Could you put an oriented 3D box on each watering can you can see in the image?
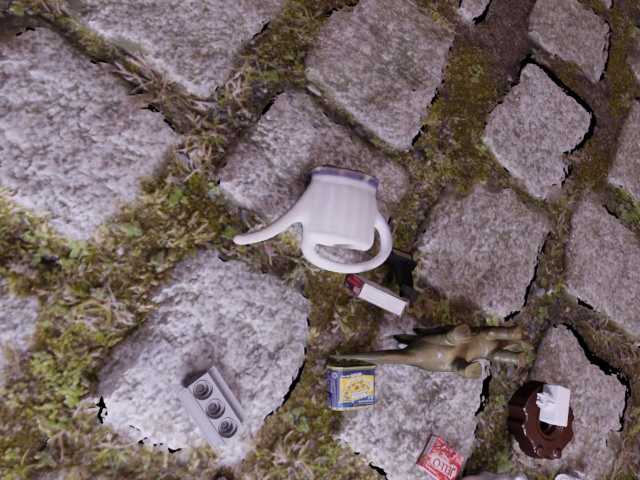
[{"bbox_3d":[0.003,-0.054,1.068,0.347,0.227,0.103,12,-15,-22],"label":"watering can"}]

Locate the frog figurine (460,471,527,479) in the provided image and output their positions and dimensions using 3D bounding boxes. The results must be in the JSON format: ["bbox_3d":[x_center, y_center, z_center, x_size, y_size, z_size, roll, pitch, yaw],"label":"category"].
[{"bbox_3d":[0.355,0.538,1.079,0.124,0.157,0.139,38,27,17],"label":"frog figurine"}]
